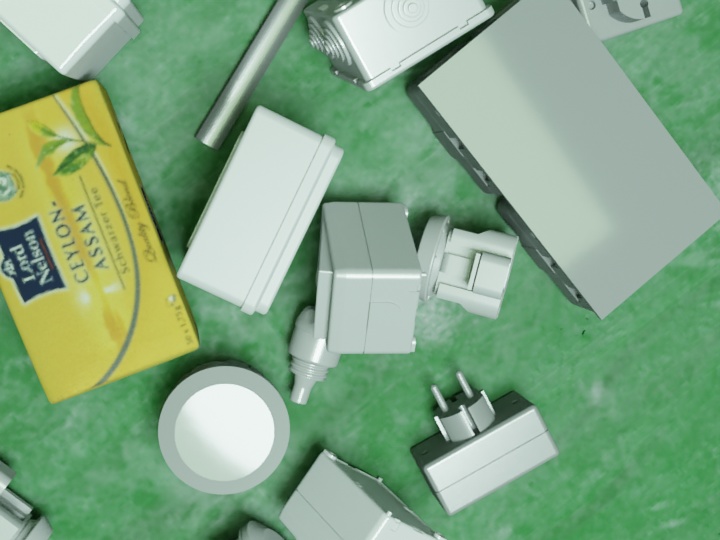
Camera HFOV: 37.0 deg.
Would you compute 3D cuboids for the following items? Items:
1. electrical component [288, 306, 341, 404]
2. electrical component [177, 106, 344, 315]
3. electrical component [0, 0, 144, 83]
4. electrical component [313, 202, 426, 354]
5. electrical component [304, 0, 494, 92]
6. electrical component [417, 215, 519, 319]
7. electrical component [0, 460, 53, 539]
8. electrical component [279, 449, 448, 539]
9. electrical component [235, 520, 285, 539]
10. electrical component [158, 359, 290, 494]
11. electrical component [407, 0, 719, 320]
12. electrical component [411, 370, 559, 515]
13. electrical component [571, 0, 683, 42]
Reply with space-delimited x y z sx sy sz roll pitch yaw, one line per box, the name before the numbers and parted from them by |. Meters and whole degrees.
electrical component | -0.031 0.056 0.691 0.035 0.035 0.061 18 95 -10
electrical component | -0.060 -0.036 0.641 0.056 0.109 0.108 26 91 -7
electrical component | -0.183 -0.163 0.610 0.109 0.108 0.056 43 90 -10
electrical component | 0.000 0.000 0.664 0.061 0.096 0.061 0 125 -8
electrical component | 0.019 -0.155 0.647 0.100 0.099 0.048 -32 112 -4
electrical component | 0.066 -0.002 0.683 0.057 0.078 0.058 15 94 9
electrical component | -0.228 0.164 0.661 0.057 0.058 0.078 39 89 -7
electrical component | -0.005 0.163 0.679 0.062 0.096 0.061 35 90 -39
electrical component | -0.062 0.203 0.679 0.051 0.080 0.080 -38 100 2
electrical component | -0.086 0.096 0.678 0.080 0.051 0.080 -1 96 -8
electrical component | 0.129 -0.076 0.689 0.105 0.060 0.186 -40 100 -3
electrical component | 0.073 0.103 0.704 0.083 0.047 0.075 -28 99 -5
electrical component | 0.169 -0.174 0.677 0.066 0.077 0.047 -19 98 -6
